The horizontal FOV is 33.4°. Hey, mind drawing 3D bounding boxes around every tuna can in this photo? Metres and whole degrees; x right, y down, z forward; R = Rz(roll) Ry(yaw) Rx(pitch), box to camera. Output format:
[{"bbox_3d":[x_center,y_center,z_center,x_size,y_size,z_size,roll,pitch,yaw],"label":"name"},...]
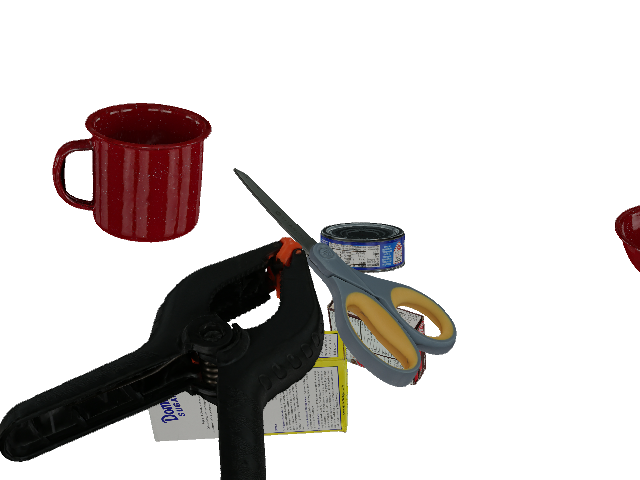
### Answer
[{"bbox_3d":[0.042,0.006,1.065,0.086,0.034,0.086,0,13,0],"label":"tuna can"}]

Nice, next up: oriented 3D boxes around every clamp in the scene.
[{"bbox_3d":[-0.042,0.061,0.471,0.120,0.039,0.171,28,48,21],"label":"clamp"}]

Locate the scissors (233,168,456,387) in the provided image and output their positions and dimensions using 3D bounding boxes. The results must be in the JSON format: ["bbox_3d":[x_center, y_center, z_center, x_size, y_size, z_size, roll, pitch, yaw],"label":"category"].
[{"bbox_3d":[0.021,0.017,0.725,0.096,0.016,0.202,-2,45,-36],"label":"scissors"}]

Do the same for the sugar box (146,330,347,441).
[{"bbox_3d":[-0.064,0.128,0.943,0.176,0.093,0.048,-1,36,3],"label":"sugar box"}]

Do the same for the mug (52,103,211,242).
[{"bbox_3d":[-0.143,-0.050,0.806,0.117,0.081,0.093,-4,28,-21],"label":"mug"}]

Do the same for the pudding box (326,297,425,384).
[{"bbox_3d":[0.067,0.112,1.248,0.114,0.090,0.039,16,47,23],"label":"pudding box"}]

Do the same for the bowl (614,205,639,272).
[{"bbox_3d":[0.397,0.014,1.151,0.162,0.055,0.162,0,26,0],"label":"bowl"}]
